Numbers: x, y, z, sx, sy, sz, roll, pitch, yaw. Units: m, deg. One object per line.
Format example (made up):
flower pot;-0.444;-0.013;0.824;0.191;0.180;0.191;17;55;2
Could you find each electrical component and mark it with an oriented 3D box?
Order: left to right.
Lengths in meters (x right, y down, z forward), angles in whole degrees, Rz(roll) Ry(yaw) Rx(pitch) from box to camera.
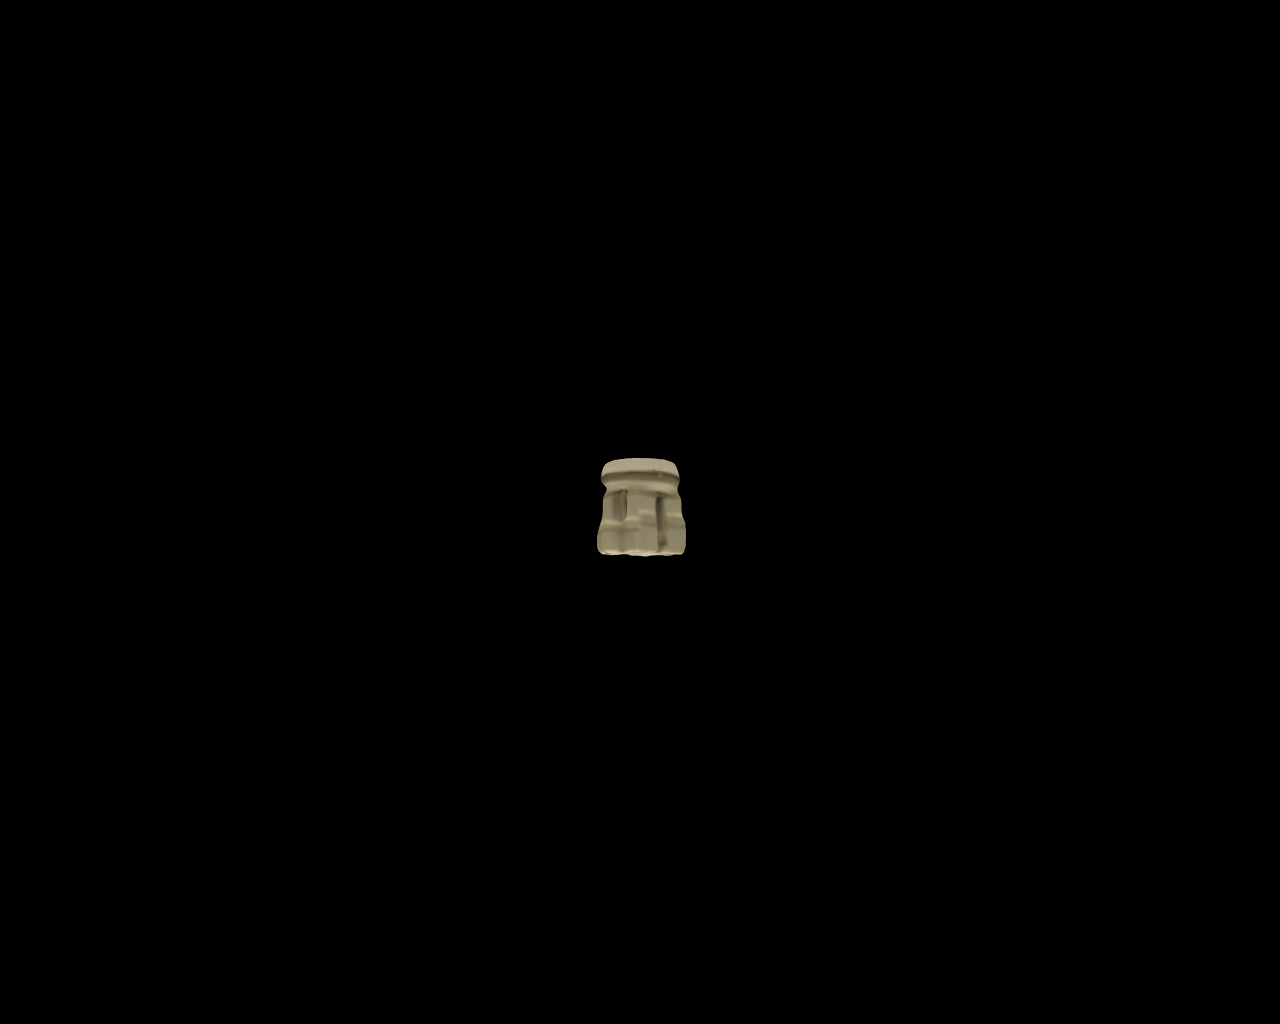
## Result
electrical component;0.001;-0.003;0.650;0.048;0.055;0.066;-6;-9;43
